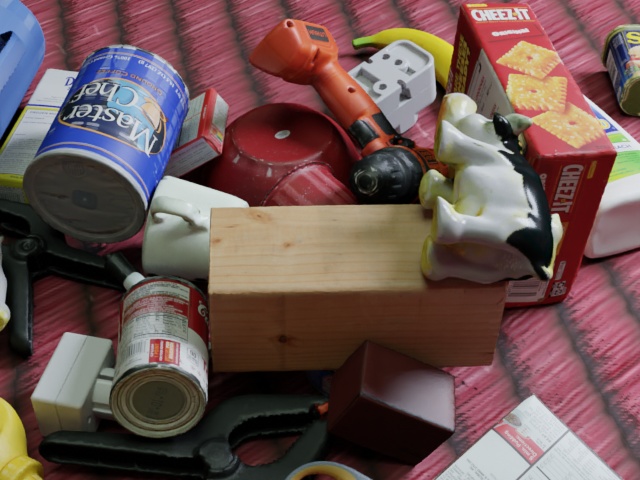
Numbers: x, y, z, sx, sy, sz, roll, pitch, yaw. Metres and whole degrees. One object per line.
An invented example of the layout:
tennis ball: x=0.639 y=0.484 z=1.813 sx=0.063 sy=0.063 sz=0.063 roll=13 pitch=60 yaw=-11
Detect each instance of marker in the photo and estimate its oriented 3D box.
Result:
marker: x=-0.130 y=0.052 z=0.850 sx=0.121 sy=0.020 sz=0.020 roll=43 pitch=57 yaw=18

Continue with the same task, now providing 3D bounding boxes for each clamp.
clamp: x=-0.071 y=0.168 z=0.735 sx=0.209 sy=0.036 sz=0.165 roll=-16 pitch=47 yaw=-20
clamp: x=-0.231 y=0.015 z=0.899 sx=0.120 sy=0.039 sz=0.172 roll=-20 pitch=53 yaw=-29

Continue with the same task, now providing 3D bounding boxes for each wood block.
wood block: x=0.023 y=0.035 z=0.784 sx=0.206 sy=0.091 sz=0.090 roll=-1 pitch=43 yaw=-3

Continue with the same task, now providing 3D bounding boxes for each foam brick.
foam brick: x=0.050 y=0.116 z=0.759 sx=0.078 sy=0.053 sz=0.051 roll=24 pitch=42 yaw=-17

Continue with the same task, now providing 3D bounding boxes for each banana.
banana: x=0.120 y=-0.172 z=1.098 sx=0.069 sy=0.037 sz=0.198 roll=-41 pitch=52 yaw=-10

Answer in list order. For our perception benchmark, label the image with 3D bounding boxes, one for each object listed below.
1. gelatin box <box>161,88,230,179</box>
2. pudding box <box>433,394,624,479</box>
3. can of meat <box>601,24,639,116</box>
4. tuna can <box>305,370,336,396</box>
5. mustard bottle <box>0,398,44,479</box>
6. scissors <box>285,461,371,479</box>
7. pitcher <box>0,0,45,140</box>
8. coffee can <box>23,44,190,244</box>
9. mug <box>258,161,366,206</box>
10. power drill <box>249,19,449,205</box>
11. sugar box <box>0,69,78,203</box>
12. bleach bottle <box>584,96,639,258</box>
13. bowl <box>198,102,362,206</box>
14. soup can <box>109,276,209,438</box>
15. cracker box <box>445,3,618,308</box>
gelatin box: x=-0.128 y=-0.091 z=0.986 sx=0.089 sy=0.030 sz=0.073 roll=-27 pitch=36 yaw=26
pudding box: x=0.136 y=0.170 z=0.720 sx=0.113 sy=0.039 sz=0.090 roll=-35 pitch=69 yaw=-28
can of meat: x=0.344 y=-0.171 z=1.077 sx=0.102 sy=0.057 sz=0.084 roll=-1 pitch=46 yaw=0
tuna can: x=0.030 y=0.084 z=0.826 sx=0.086 sy=0.034 sz=0.086 roll=0 pitch=43 yaw=0
mustard bottle: x=-0.265 y=0.144 z=0.747 sx=0.192 sy=0.058 sz=0.096 roll=20 pitch=48 yaw=21
scissors: x=0.056 y=0.166 z=0.735 sx=0.201 sy=0.016 sz=0.096 roll=-30 pitch=75 yaw=-28
pitcher: x=-0.338 y=-0.140 z=0.992 sx=0.149 sy=0.145 sz=0.242 roll=11 pitch=41 yaw=2
coffee can: x=-0.177 y=-0.082 z=0.901 sx=0.103 sy=0.103 sz=0.140 roll=7 pitch=48 yaw=7
mug: x=-0.006 y=0.001 z=0.877 sx=0.117 sy=0.093 sz=0.082 roll=-34 pitch=58 yaw=-24
power drill: x=0.024 y=-0.103 z=0.913 sx=0.188 sy=0.057 sz=0.184 roll=51 pitch=18 yaw=10
sugar box: x=-0.241 y=-0.093 z=1.007 sx=0.093 sy=0.048 sz=0.176 roll=7 pitch=41 yaw=6
bleach bottle: x=0.225 y=-0.091 z=0.991 sx=0.102 sy=0.068 sz=0.251 roll=-14 pitch=43 yaw=-16
bowl: x=-0.034 y=-0.078 z=0.983 sx=0.162 sy=0.055 sz=0.162 roll=0 pitch=44 yaw=0
soup can: x=-0.113 y=0.082 z=0.760 sx=0.068 sy=0.068 sz=0.102 roll=-3 pitch=34 yaw=-3
cracker box: x=0.164 y=-0.075 z=0.899 sx=0.072 sy=0.164 sz=0.214 roll=-3 pitch=44 yaw=-10
